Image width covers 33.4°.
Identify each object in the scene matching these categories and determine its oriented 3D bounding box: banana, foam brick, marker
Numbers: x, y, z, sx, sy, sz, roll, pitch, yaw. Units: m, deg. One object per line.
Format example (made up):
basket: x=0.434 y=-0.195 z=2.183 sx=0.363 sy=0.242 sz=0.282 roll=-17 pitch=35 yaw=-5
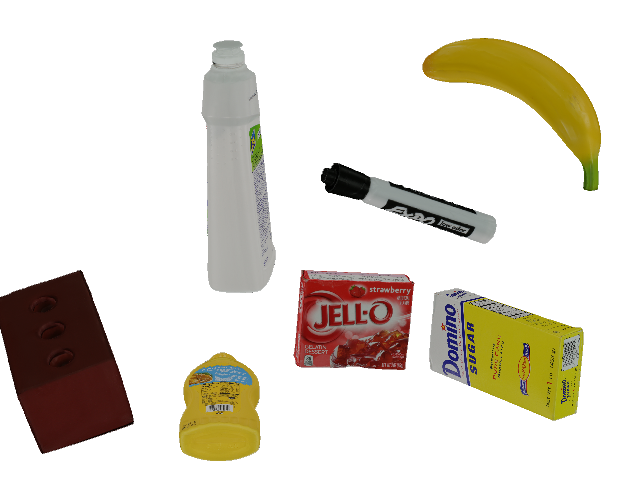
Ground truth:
banana: x=0.152 y=-0.117 z=0.830 sx=0.037 sy=0.070 sz=0.198 roll=2 pitch=33 yaw=-43
foam brick: x=-0.140 y=0.065 z=0.580 sx=0.053 sy=0.051 sz=0.078 roll=-19 pitch=43 yaw=-15
marker: x=0.055 y=-0.023 z=0.662 sx=0.121 sy=0.020 sz=0.020 roll=17 pitch=-7 yaw=-23

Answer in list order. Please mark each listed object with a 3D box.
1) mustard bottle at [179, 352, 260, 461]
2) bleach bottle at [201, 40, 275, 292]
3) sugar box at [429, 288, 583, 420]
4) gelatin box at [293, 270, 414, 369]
mustard bottle: x=-0.124 y=0.197 z=1.340 sx=0.096 sy=0.058 sz=0.191 roll=-2 pitch=26 yaw=-3
bleach bottle: x=-0.085 y=-0.078 z=1.075 sx=0.068 sy=0.251 sz=0.102 roll=1 pitch=26 yaw=4
sugar box: x=0.192 y=0.117 z=1.130 sx=0.048 sy=0.093 sz=0.177 roll=-9 pitch=17 yaw=-42
gelatin box: x=0.026 y=0.063 z=0.846 sx=0.089 sy=0.073 sz=0.030 roll=3 pitch=13 yaw=-8
